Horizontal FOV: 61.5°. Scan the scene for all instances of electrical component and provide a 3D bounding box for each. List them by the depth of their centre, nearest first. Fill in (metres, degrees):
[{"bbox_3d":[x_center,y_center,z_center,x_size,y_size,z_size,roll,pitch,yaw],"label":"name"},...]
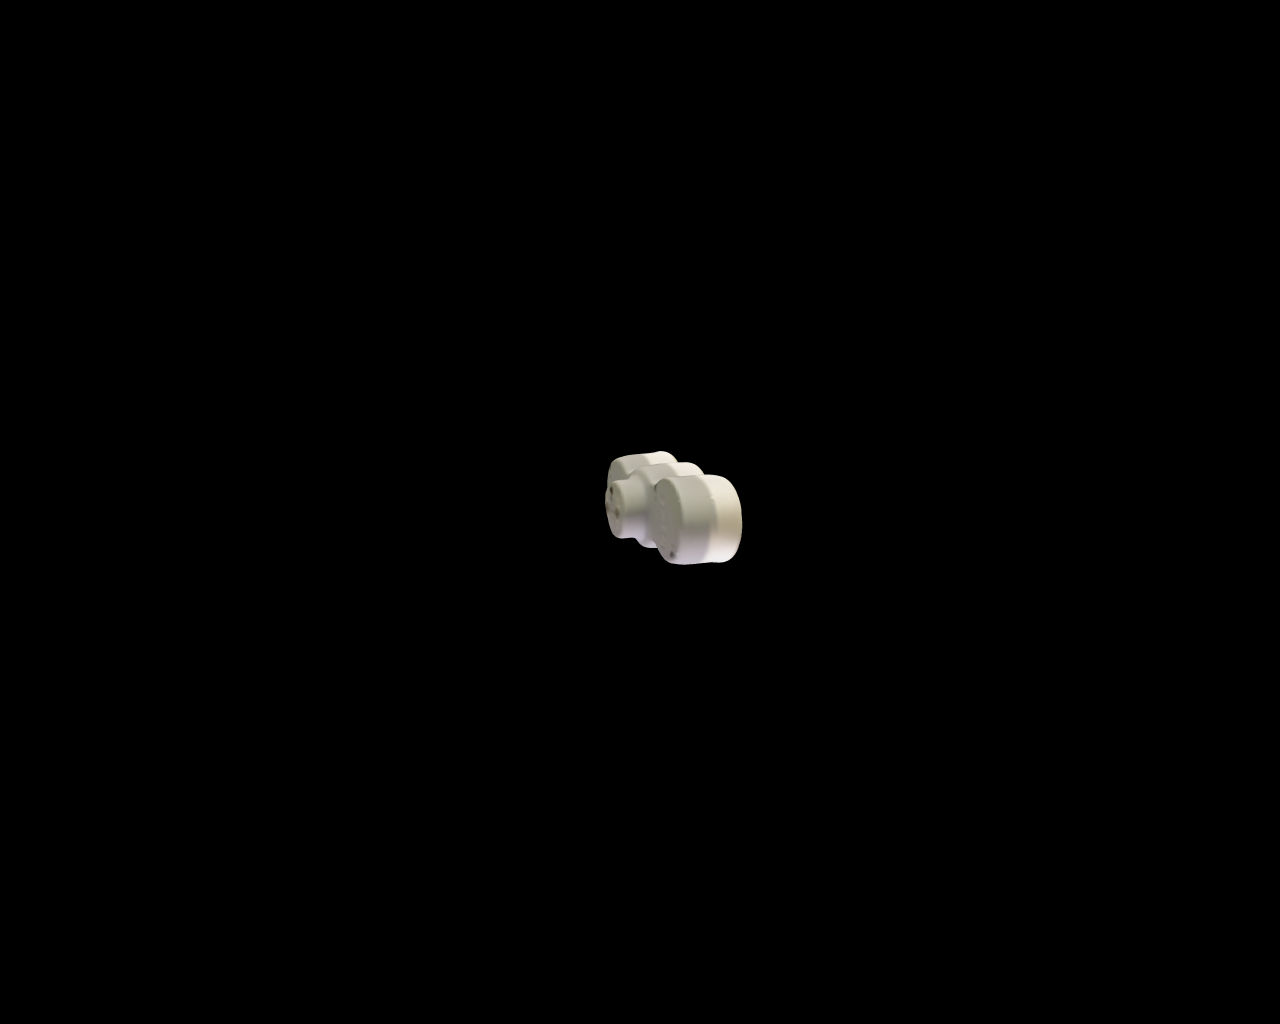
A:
[{"bbox_3d":[0.001,-0.003,0.650,0.074,0.052,0.138,-4,13,-19],"label":"electrical component"}]
